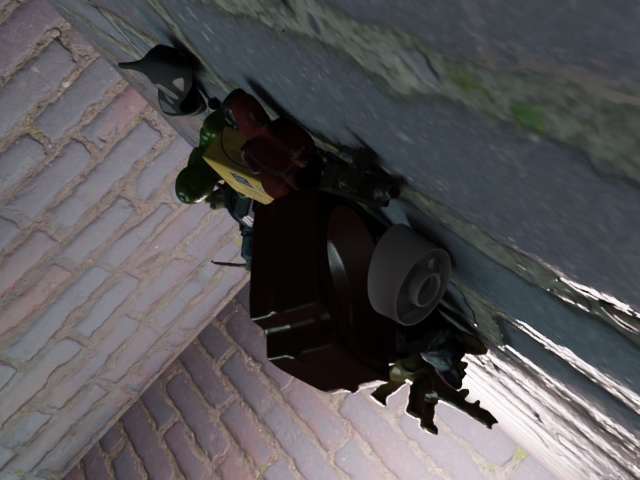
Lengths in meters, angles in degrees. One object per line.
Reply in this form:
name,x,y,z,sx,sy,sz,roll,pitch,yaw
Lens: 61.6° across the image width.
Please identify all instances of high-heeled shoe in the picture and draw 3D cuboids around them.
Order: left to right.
high-heeled shoe,-0.208,-0.249,0.868,0.145,0.086,0.248,9,-178,21

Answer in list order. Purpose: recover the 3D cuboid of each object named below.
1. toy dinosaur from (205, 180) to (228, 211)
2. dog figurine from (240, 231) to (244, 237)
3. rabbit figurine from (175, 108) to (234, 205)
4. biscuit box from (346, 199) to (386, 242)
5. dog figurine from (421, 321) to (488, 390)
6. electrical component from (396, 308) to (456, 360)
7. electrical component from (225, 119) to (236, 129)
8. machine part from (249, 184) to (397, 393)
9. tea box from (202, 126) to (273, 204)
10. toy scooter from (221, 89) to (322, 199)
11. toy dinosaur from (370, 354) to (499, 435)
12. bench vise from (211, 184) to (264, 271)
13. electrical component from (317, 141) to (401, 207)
toy dinosaur,-0.106,-0.067,1.233,0.405,0.131,0.191,25,151,42
dog figurine,-0.111,0.026,1.396,0.172,0.121,0.190,-9,117,38
rabbit figurine,-0.201,-0.140,0.971,0.121,0.170,0.159,46,174,-20
biscuit box,0.067,0.010,0.738,0.203,0.063,0.059,42,174,10
dog figurine,0.171,0.154,0.919,0.219,0.108,0.191,38,174,20
electrical component,0.117,0.105,0.793,0.115,0.058,0.134,-1,-137,-40
electrical component,-0.115,-0.172,0.876,0.094,0.021,0.063,45,174,-19
machine part,0.012,0.054,0.597,0.201,0.087,0.201,42,-142,-47
tea box,-0.088,-0.103,0.825,0.170,0.068,0.098,27,167,39
toy scooter,-0.039,-0.094,0.643,0.135,0.075,0.183,37,168,43
toy dinosaur,0.164,0.238,1.090,0.472,0.198,0.104,23,153,48
bench vise,-0.136,-0.049,1.055,0.129,0.223,0.240,16,174,3
electrical component,0.032,-0.063,0.517,0.078,0.045,0.102,15,-179,-7
